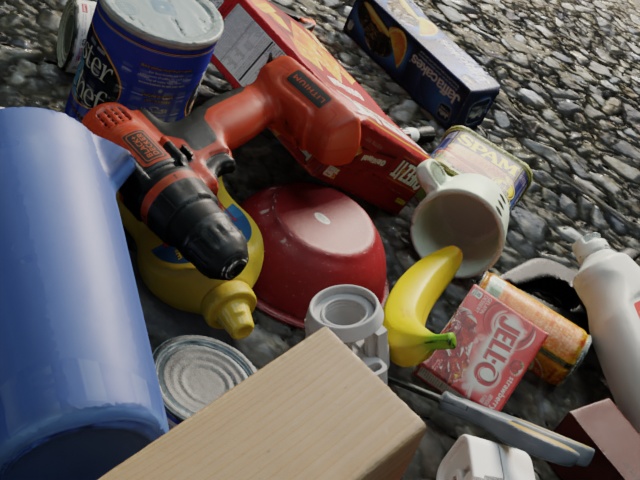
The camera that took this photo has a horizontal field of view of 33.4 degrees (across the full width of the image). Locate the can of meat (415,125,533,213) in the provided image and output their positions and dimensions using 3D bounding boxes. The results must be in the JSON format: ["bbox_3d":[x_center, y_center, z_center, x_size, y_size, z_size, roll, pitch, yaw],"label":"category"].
[{"bbox_3d":[0.149,-0.056,1.056,0.102,0.058,0.083,33,38,8],"label":"can of meat"}]

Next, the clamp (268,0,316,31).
[{"bbox_3d":[-0.088,-0.242,1.149,0.171,0.039,0.120,-3,50,-40],"label":"clamp"}]

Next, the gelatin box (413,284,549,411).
[{"bbox_3d":[0.129,0.091,0.853,0.073,0.030,0.089,35,65,10],"label":"gelatin box"}]

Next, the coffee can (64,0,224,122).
[{"bbox_3d":[-0.151,-0.137,0.889,0.102,0.140,0.103,17,37,-14],"label":"coffee can"}]

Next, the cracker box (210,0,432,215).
[{"bbox_3d":[-0.005,-0.132,0.987,0.214,0.072,0.164,49,15,29],"label":"cracker box"}]

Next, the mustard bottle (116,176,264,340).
[{"bbox_3d":[-0.097,0.000,0.823,0.096,0.058,0.192,-16,53,-22],"label":"mustard bottle"}]

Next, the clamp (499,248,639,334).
[{"bbox_3d":[0.244,0.054,0.994,0.209,0.036,0.164,13,41,-18],"label":"clamp"}]

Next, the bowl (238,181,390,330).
[{"bbox_3d":[-0.006,0.001,0.886,0.162,0.055,0.162,17,37,-13],"label":"bowl"}]

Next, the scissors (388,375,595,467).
[{"bbox_3d":[0.105,0.125,0.778,0.202,0.016,0.096,20,0,4],"label":"scissors"}]

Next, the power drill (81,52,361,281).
[{"bbox_3d":[-0.062,-0.062,0.806,0.187,0.057,0.185,-26,58,-32],"label":"power drill"}]

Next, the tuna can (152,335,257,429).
[{"bbox_3d":[-0.082,0.106,0.726,0.086,0.034,0.086,17,37,-14],"label":"tuna can"}]

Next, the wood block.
[{"bbox_3d":[-0.048,0.151,0.604,0.205,0.090,0.091,-32,64,-33],"label":"wood block"}]

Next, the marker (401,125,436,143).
[{"bbox_3d":[0.075,-0.106,1.100,0.120,0.020,0.020,-10,50,-40],"label":"marker"}]

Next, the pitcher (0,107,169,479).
[{"bbox_3d":[-0.185,0.045,0.671,0.144,0.149,0.243,16,38,-41],"label":"pitcher"}]

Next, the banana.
[{"bbox_3d":[0.082,0.057,0.867,0.070,0.037,0.197,-14,19,13],"label":"banana"}]

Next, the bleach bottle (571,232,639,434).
[{"bbox_3d":[0.274,0.101,0.897,0.102,0.068,0.251,4,51,-37],"label":"bleach bottle"}]

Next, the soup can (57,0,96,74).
[{"bbox_3d":[-0.185,-0.181,0.984,0.102,0.069,0.068,7,41,-26],"label":"soup can"}]

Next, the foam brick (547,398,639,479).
[{"bbox_3d":[0.219,0.172,0.823,0.052,0.051,0.078,-6,47,-37],"label":"foam brick"}]
